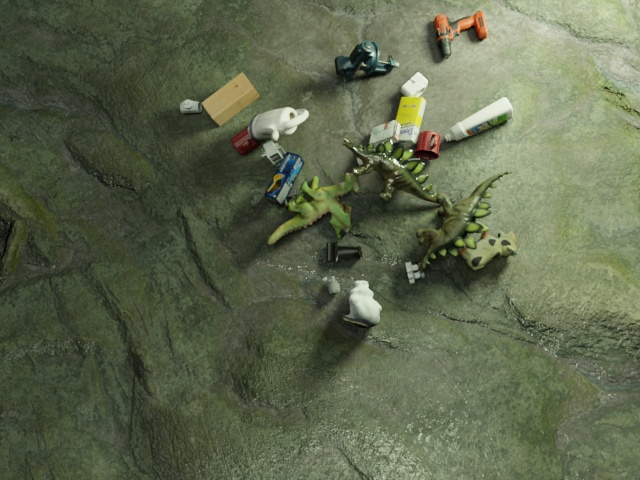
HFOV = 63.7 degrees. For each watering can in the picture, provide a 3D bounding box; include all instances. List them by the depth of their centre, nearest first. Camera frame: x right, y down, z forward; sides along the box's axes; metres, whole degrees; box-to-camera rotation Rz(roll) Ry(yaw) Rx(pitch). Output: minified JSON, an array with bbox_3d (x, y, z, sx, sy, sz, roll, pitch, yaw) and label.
[{"bbox_3d":[-0.176,-0.425,1.931,0.223,0.354,0.102,-7,115,26],"label":"watering can"}]

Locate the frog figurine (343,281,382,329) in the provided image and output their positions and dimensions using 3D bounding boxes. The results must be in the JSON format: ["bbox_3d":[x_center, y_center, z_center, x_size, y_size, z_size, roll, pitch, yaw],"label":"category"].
[{"bbox_3d":[0.162,0.228,1.839,0.136,0.122,0.161,24,74,-21],"label":"frog figurine"}]

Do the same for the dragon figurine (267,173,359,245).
[{"bbox_3d":[0.006,-0.097,1.931,0.243,0.122,0.411,33,88,5],"label":"dragon figurine"}]
